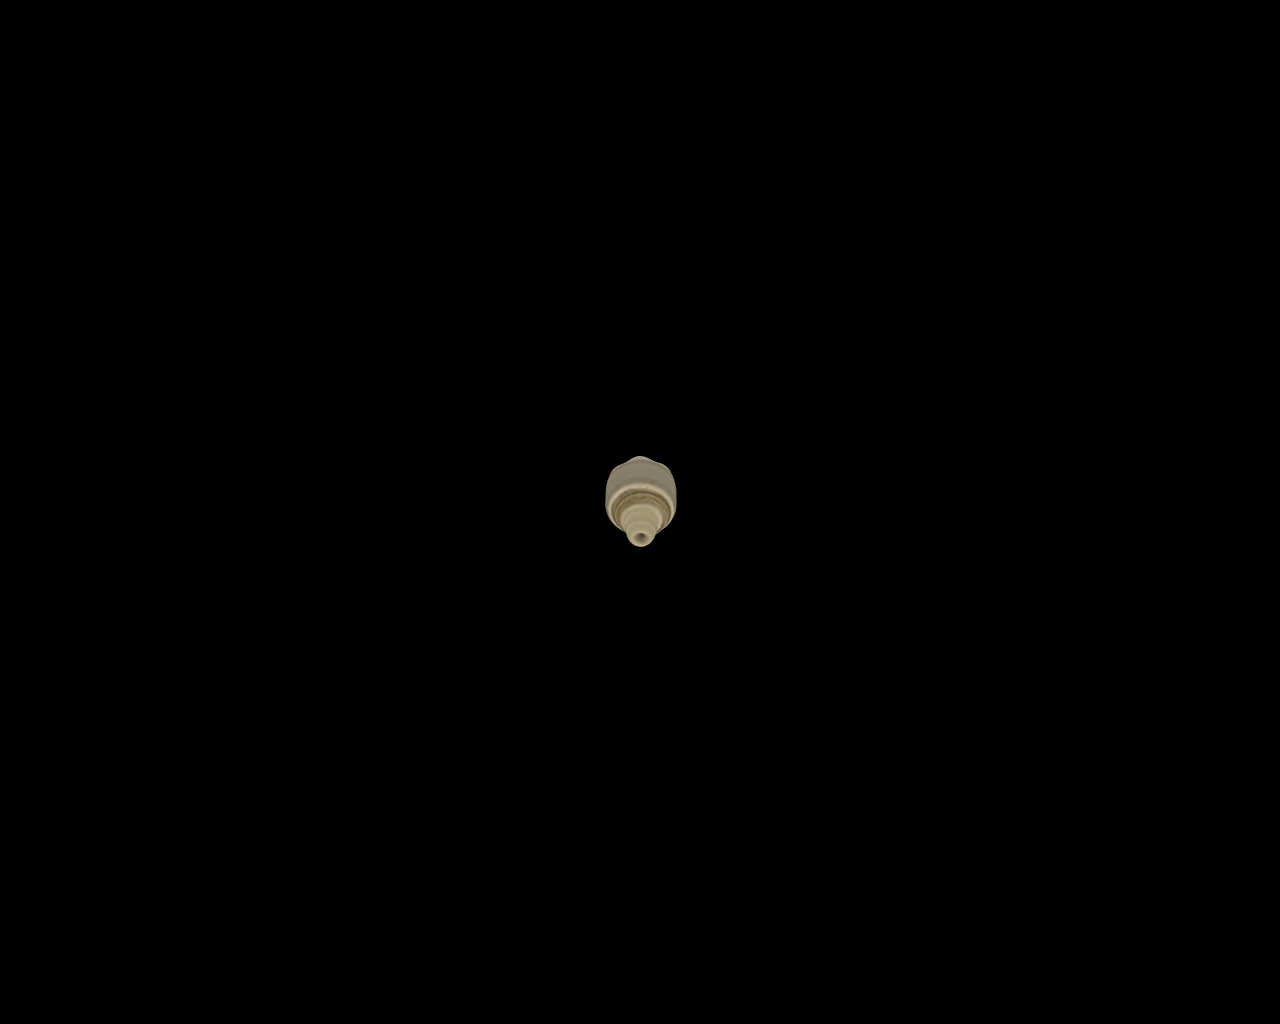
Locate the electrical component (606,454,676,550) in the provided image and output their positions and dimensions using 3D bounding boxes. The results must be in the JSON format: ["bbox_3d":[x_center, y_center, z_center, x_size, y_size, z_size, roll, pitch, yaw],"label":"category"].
[{"bbox_3d":[0.001,-0.003,0.650,0.043,0.043,0.062,0,37,0],"label":"electrical component"}]
